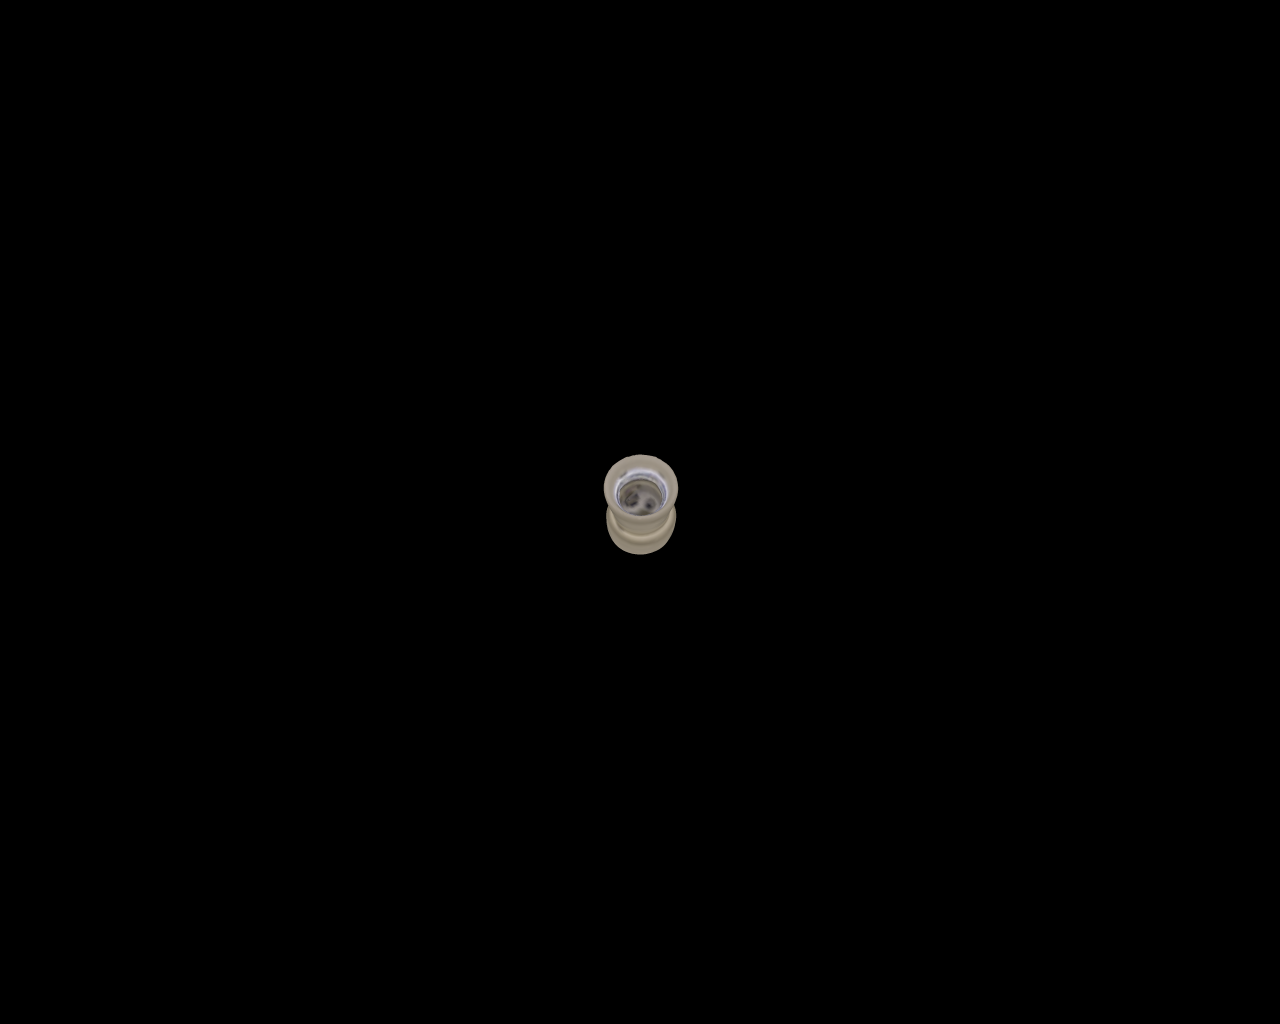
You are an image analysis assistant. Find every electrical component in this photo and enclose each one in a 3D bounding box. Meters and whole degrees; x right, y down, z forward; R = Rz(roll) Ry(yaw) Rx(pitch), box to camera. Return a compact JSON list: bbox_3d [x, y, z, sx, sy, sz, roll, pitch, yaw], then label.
[{"bbox_3d":[0.001,-0.003,0.650,0.045,0.045,0.055,0,-28,0],"label":"electrical component"}]
